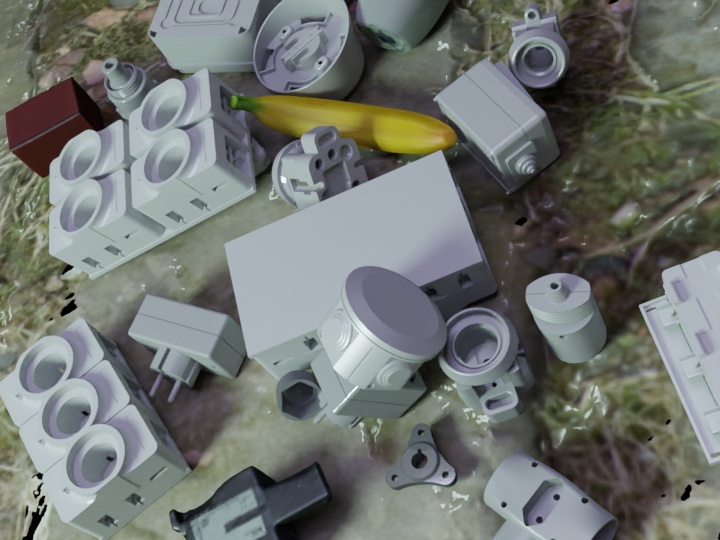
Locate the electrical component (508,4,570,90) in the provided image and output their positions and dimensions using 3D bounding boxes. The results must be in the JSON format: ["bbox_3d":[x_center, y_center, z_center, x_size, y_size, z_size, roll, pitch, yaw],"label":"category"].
[{"bbox_3d":[0.144,-0.174,0.861,0.048,0.066,0.055,-11,26,17],"label":"electrical component"}]

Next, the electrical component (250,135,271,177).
[{"bbox_3d":[-0.110,-0.088,0.939,0.061,0.035,0.035,-40,55,1],"label":"electrical component"}]

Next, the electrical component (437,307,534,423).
[{"bbox_3d":[0.087,0.061,0.760,0.058,0.057,0.078,-21,57,11],"label":"electrical component"}]

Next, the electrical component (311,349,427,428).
[{"bbox_3d":[-0.005,0.089,0.783,0.076,0.066,0.047,-49,50,28],"label":"electrical component"}]

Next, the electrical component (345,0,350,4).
[{"bbox_3d":[-0.053,-0.294,1.016,0.113,0.057,0.078,26,75,32],"label":"electrical component"}]

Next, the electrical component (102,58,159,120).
[{"bbox_3d":[-0.221,-0.175,1.016,0.048,0.062,0.048,-10,60,17],"label":"electrical component"}]

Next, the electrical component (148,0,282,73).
[{"bbox_3d":[-0.131,-0.231,1.014,0.113,0.057,0.078,4,64,24],"label":"electrical component"}]

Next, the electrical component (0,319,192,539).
[{"bbox_3d":[-0.214,0.122,0.849,0.089,0.061,0.150,-39,55,-2],"label":"electrical component"}]

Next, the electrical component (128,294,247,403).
[{"bbox_3d":[-0.143,0.069,0.857,0.083,0.047,0.075,13,68,28],"label":"electrical component"}]

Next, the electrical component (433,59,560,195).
[{"bbox_3d":[0.114,-0.111,0.842,0.061,0.061,0.096,-38,55,-1],"label":"electrical component"}]

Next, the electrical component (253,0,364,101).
[{"bbox_3d":[-0.046,-0.192,0.952,0.099,0.064,0.099,-10,59,17],"label":"electrical component"}]

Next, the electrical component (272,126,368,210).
[{"bbox_3d":[-0.035,-0.078,0.882,0.058,0.078,0.057,-33,25,-33],"label":"electrical component"}]

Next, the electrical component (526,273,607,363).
[{"bbox_3d":[0.142,0.029,0.741,0.043,0.081,0.043,-10,59,17],"label":"electrical component"}]

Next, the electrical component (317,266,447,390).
[{"bbox_3d":[0.015,0.040,0.735,0.051,0.080,0.080,-53,48,33],"label":"electrical component"}]

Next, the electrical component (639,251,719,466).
[{"bbox_3d":[0.239,0.054,0.697,0.079,0.063,0.121,-22,56,10],"label":"electrical component"}]

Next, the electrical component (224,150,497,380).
[{"bbox_3d":[0.000,0.000,0.828,0.186,0.060,0.105,-23,56,10],"label":"electrical component"}]

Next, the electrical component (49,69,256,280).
[{"bbox_3d":[-0.186,-0.083,0.927,0.186,0.060,0.105,-26,55,24],"label":"electrical component"}]

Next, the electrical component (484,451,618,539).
[{"bbox_3d":[0.112,0.170,0.697,0.077,0.043,0.079,34,79,33],"label":"electrical component"}]
